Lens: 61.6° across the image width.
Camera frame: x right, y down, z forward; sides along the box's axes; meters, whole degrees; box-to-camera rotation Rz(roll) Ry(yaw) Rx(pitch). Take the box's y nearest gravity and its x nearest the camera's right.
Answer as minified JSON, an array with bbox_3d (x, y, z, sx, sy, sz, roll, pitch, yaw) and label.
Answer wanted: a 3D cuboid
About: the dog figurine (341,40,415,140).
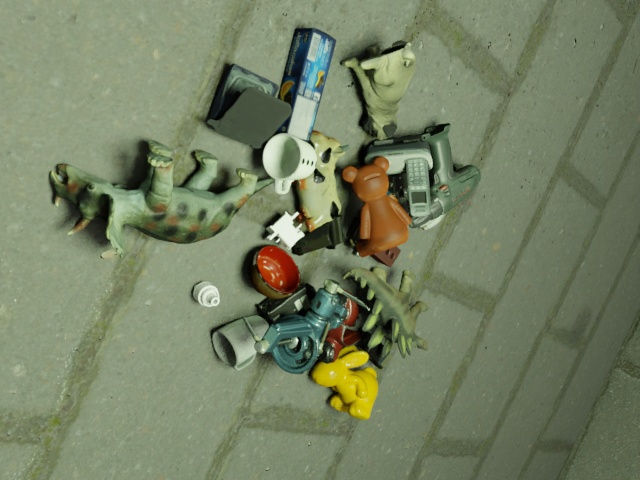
[{"bbox_3d":[0.147,-0.295,1.102,0.121,0.172,0.190,-29,117,-14],"label":"dog figurine"}]

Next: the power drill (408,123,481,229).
[{"bbox_3d":[0.273,-0.160,1.275,0.232,0.086,0.207,-27,102,-21],"label":"power drill"}]

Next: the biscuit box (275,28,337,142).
[{"bbox_3d":[-0.033,-0.295,1.026,0.059,0.063,0.202,8,101,-39],"label":"biscuit box"}]

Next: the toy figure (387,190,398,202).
[{"bbox_3d":[0.162,-0.071,1.274,0.064,0.058,0.154,-59,135,-38],"label":"toy figure"}]

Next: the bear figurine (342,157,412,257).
[{"bbox_3d":[0.116,-0.071,1.168,0.120,0.132,0.195,-22,87,-12],"label":"bear figurine"}]

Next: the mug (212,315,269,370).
[{"bbox_3d":[-0.155,0.213,1.119,0.107,0.081,0.109,-29,119,-37],"label":"mug"}]

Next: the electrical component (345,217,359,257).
[{"bbox_3d":[0.097,-0.016,1.249,0.078,0.045,0.102,34,85,-40],"label":"electrical component"}]

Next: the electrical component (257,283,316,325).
[{"bbox_3d":[-0.061,0.156,1.184,0.134,0.058,0.114,-32,127,-25],"label":"electrical component"}]

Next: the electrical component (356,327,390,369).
[{"bbox_3d":[0.138,0.283,1.380,0.048,0.075,0.119,-49,126,-12],"label":"electrical component"}]

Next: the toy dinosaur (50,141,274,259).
[{"bbox_3d":[-0.236,-0.056,0.931,0.404,0.131,0.192,8,114,-44],"label":"toy dinosaur"}]

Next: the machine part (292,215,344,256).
[{"bbox_3d":[-0.002,-0.004,1.182,0.139,0.039,0.084,-20,124,-33],"label":"machine part"}]

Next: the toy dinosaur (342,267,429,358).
[{"bbox_3d":[0.168,0.165,1.281,0.470,0.105,0.198,51,42,-40],"label":"toy dinosaur"}]

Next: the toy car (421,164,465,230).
[{"bbox_3d":[0.313,-0.111,1.376,0.202,0.056,0.073,-48,130,-14],"label":"toy car"}]

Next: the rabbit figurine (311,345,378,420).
[{"bbox_3d":[0.062,0.340,1.322,0.173,0.122,0.162,33,83,-23],"label":"rabbit figurine"}]

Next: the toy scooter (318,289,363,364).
[{"bbox_3d":[0.059,0.203,1.287,0.135,0.075,0.183,2,103,-48],"label":"toy scooter"}]

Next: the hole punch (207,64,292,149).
[{"bbox_3d":[-0.130,-0.239,0.967,0.142,0.092,0.116,12,134,-45],"label":"hole punch"}]

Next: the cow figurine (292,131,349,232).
[{"bbox_3d":[0.001,-0.129,1.105,0.127,0.086,0.194,-22,118,-23],"label":"cow figurine"}]

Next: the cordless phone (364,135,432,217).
[{"bbox_3d":[0.181,-0.136,1.207,0.089,0.147,0.184,-68,151,-60],"label":"cordless phone"}]

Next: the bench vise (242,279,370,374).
[{"bbox_3d":[-0.040,0.181,1.081,0.223,0.129,0.240,-54,153,18],"label":"bench vise"}]

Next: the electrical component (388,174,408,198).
[{"bbox_3d":[0.189,-0.141,1.288,0.063,0.021,0.093,-22,120,-30],"label":"electrical component"}]
